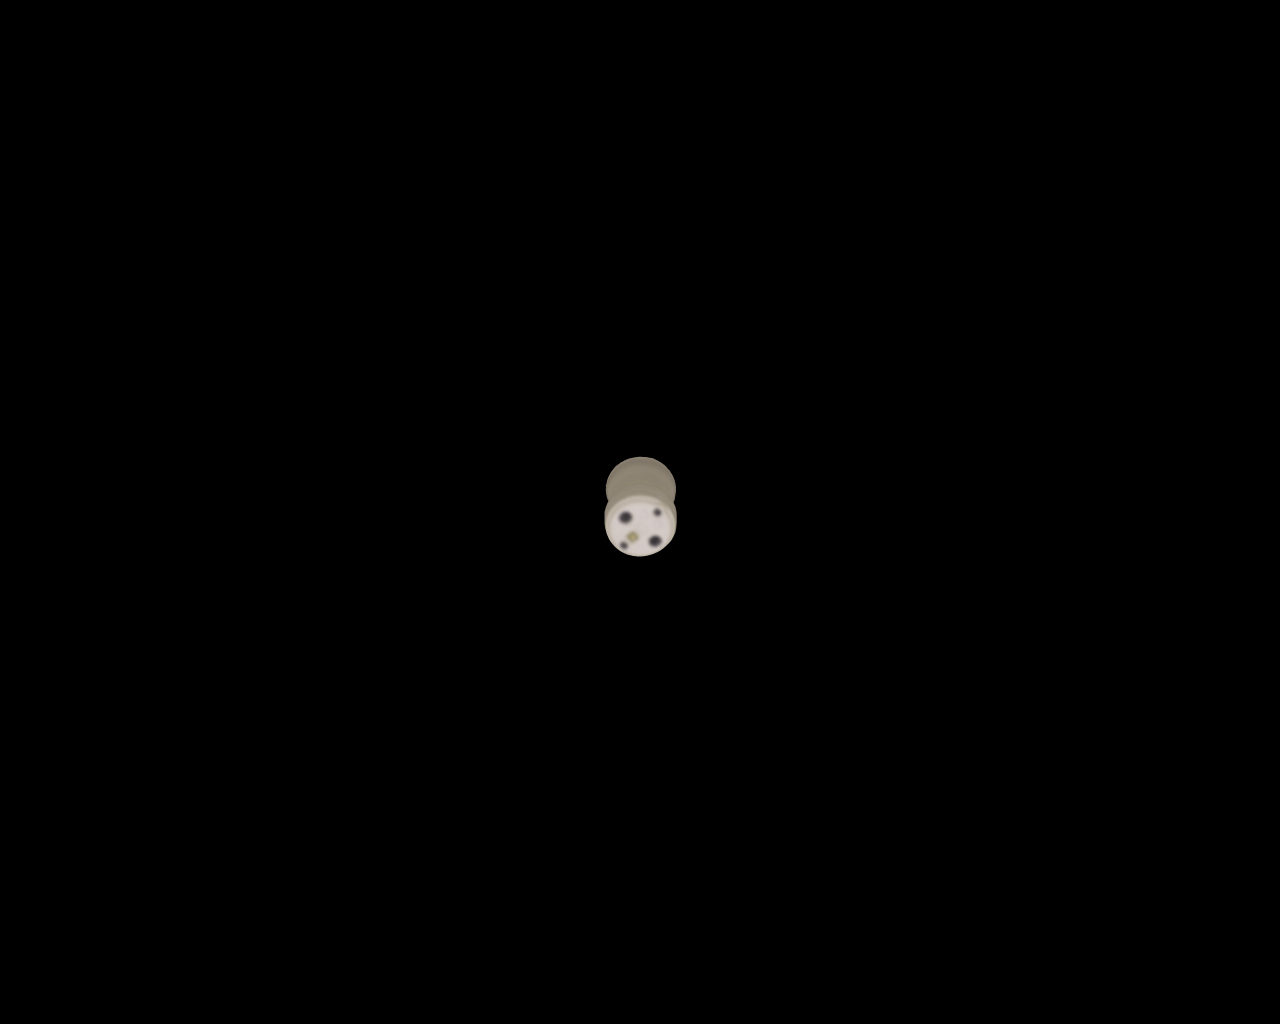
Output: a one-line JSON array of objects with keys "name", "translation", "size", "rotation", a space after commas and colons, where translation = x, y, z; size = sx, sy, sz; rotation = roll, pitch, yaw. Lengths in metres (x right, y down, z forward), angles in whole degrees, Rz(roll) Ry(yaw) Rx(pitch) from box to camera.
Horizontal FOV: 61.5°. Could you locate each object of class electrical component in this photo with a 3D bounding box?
[{"name": "electrical component", "translation": [0.001, -0.003, 0.650], "size": [0.045, 0.044, 0.055], "rotation": [0, 28, 0]}]
